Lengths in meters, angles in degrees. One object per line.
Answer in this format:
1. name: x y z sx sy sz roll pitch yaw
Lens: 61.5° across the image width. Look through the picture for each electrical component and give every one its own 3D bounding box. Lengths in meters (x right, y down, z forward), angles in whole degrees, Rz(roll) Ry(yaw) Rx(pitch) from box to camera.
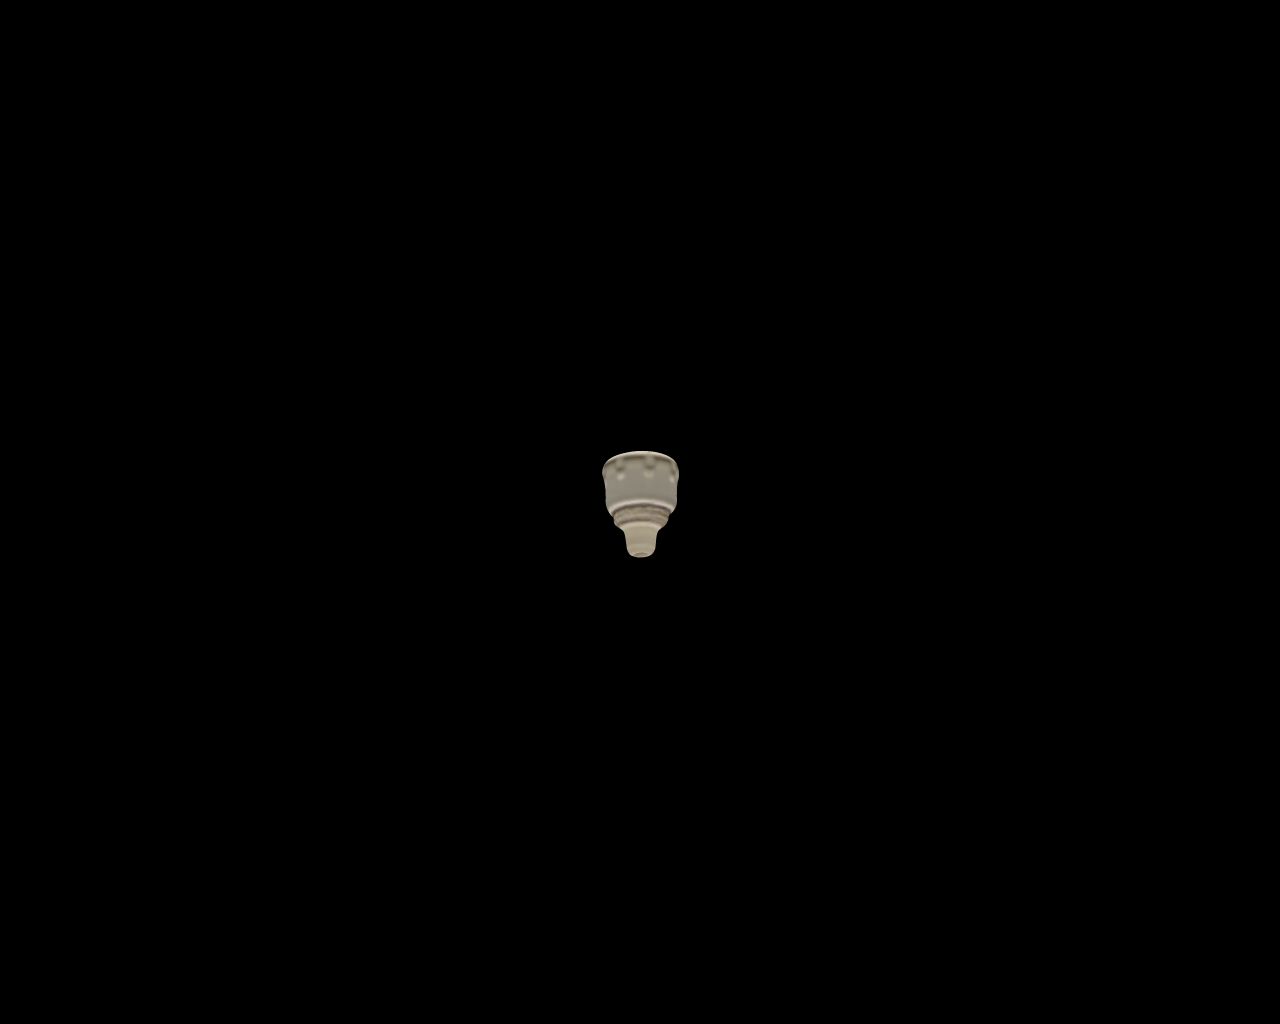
1. electrical component: 0.001 -0.003 0.650 0.048 0.062 0.048 0 -17 0
